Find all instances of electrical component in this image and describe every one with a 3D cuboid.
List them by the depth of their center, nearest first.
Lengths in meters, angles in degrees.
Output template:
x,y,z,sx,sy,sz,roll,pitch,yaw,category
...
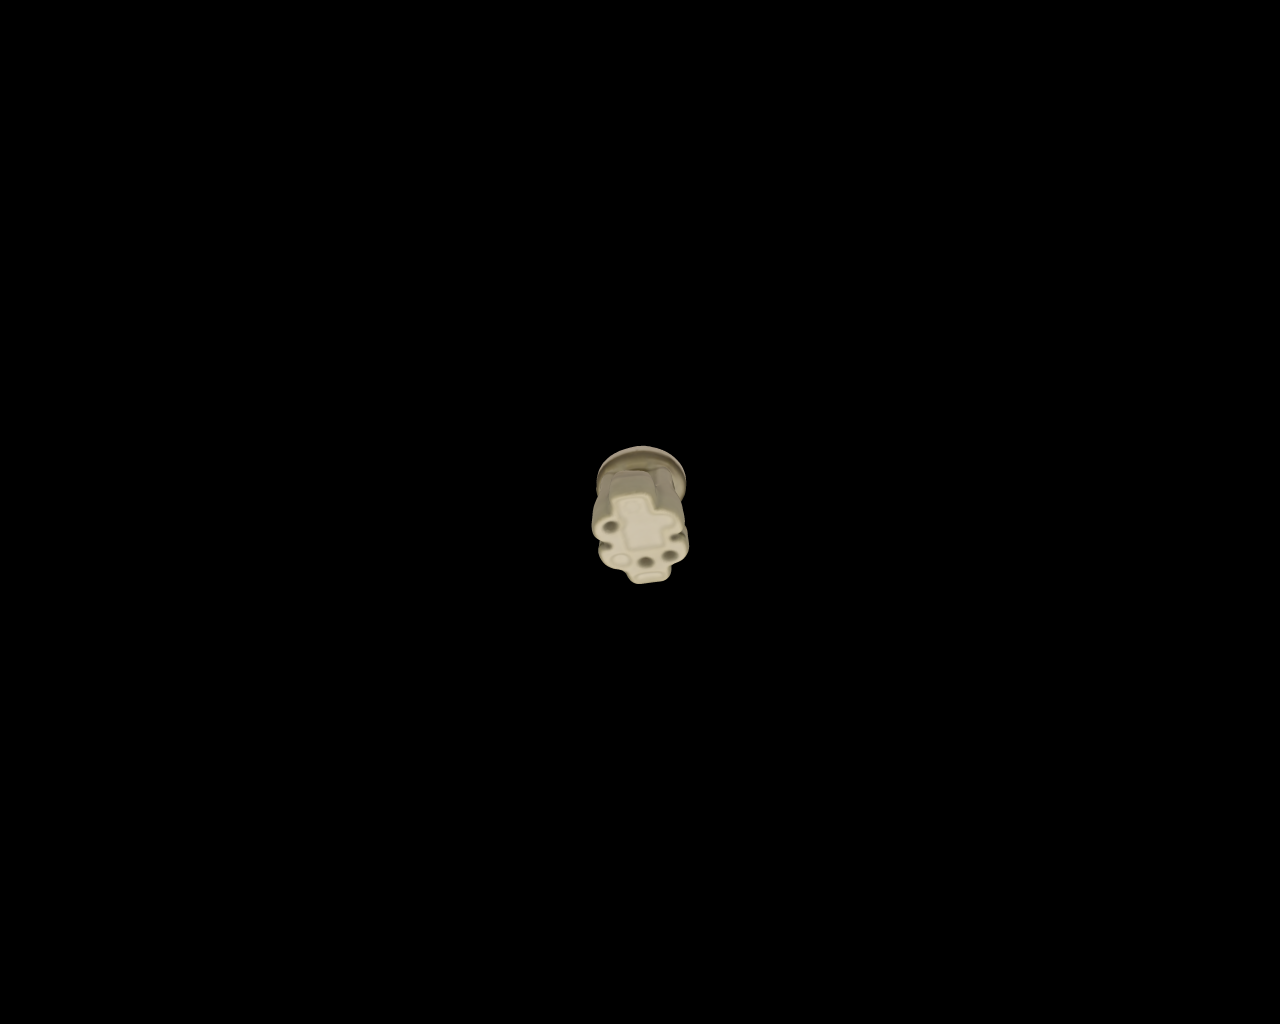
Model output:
x,y,z,sx,sy,sz,roll,pitch,yaw,category
0.001,-0.003,0.650,0.058,0.078,0.057,-7,43,7,electrical component
